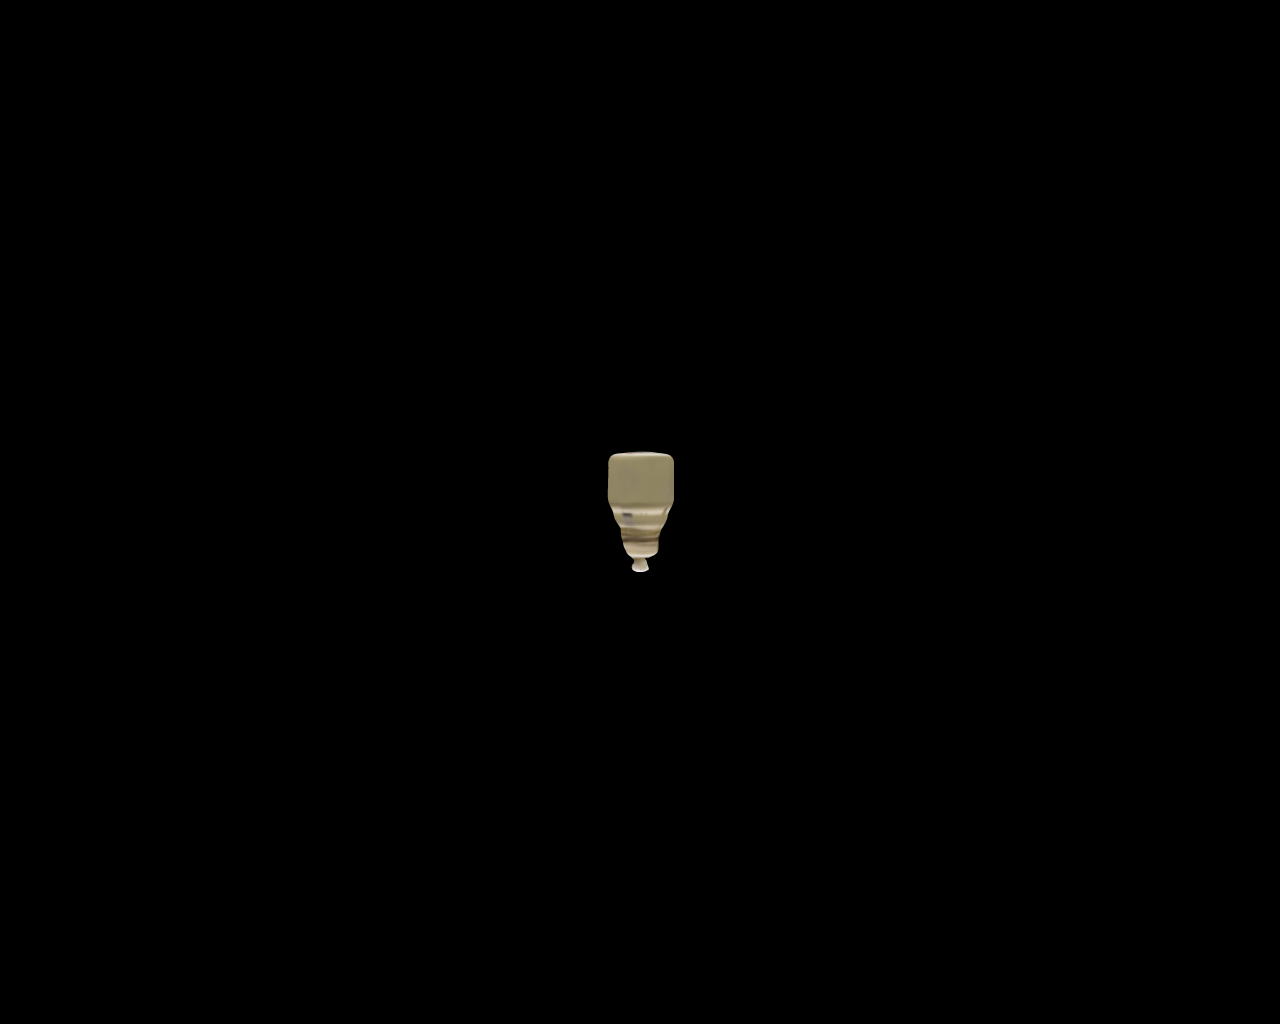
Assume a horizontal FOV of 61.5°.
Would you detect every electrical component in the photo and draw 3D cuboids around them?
[{"bbox_3d":[0.001,-0.003,0.650,0.040,0.078,0.040,0,4,0],"label":"electrical component"}]
